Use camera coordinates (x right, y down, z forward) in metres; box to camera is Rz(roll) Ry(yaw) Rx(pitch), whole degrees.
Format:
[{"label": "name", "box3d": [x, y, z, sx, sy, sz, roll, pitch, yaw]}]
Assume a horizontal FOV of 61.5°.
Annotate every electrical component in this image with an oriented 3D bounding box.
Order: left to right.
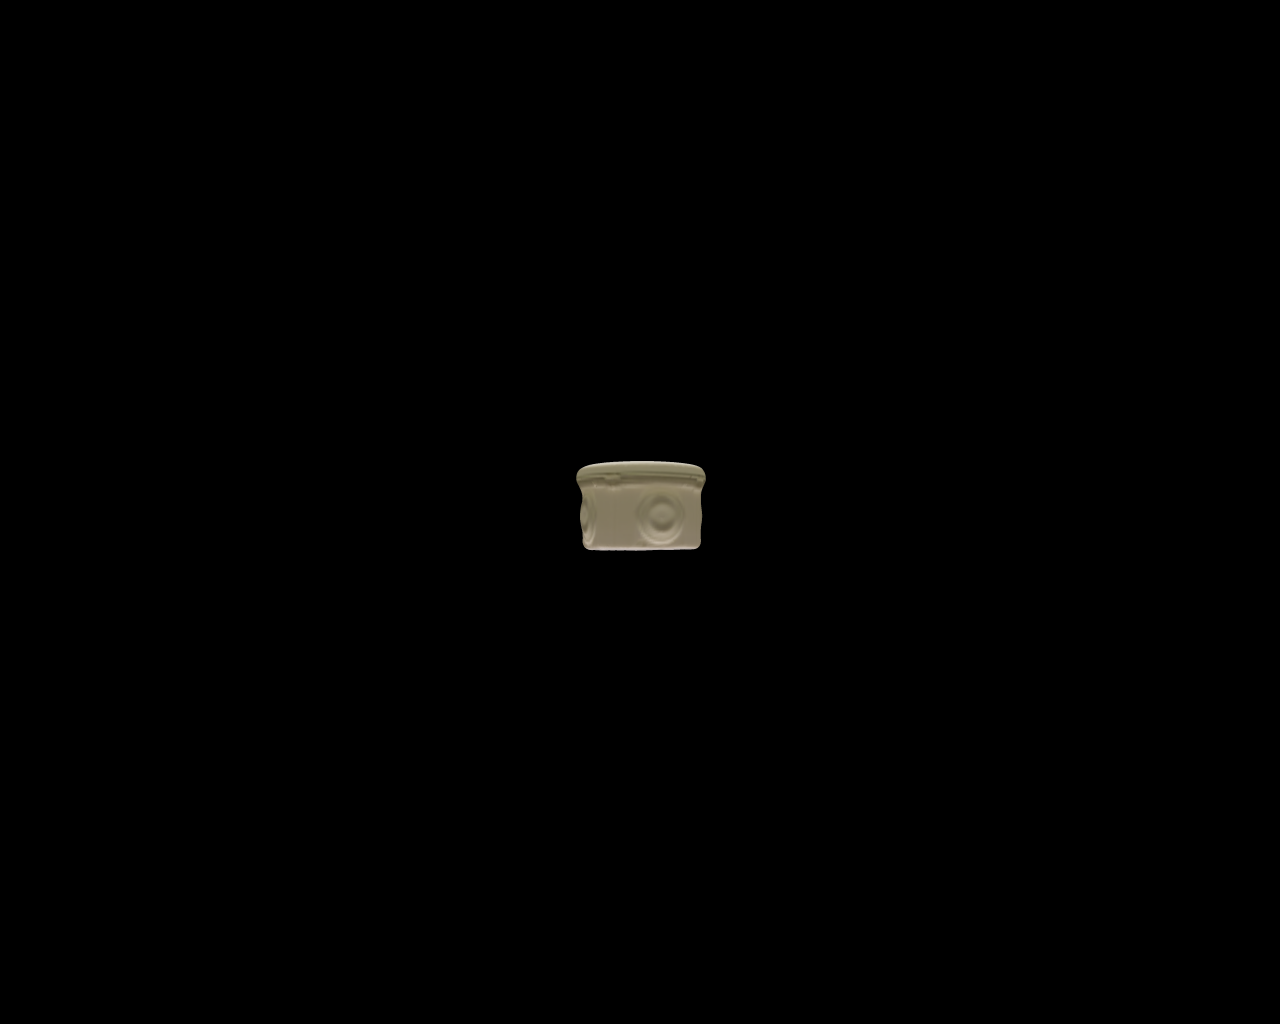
[{"label": "electrical component", "box3d": [0.001, -0.003, 0.650, 0.080, 0.051, 0.080, 0, -3, 0]}]
